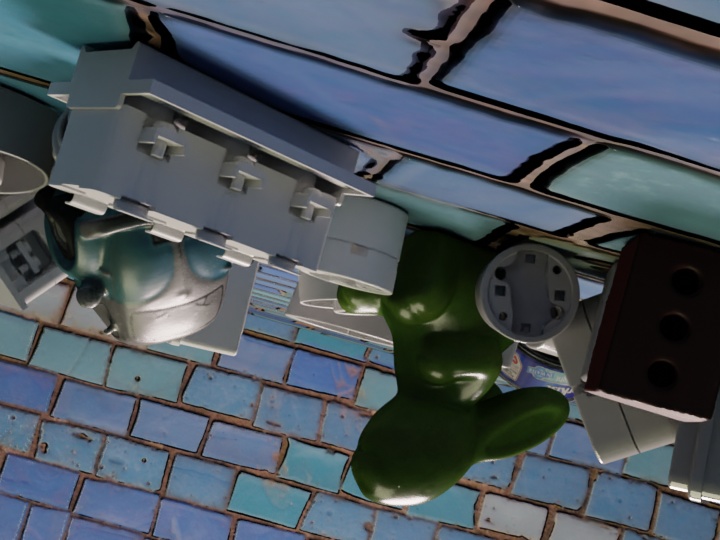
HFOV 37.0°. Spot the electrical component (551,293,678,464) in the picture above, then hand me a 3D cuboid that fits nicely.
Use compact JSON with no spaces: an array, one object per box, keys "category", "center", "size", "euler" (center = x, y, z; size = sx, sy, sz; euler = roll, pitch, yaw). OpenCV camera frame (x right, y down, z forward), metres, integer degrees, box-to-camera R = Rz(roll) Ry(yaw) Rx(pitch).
[{"category":"electrical component","center":[0.157,0.060,0.645],"size":[0.059,0.095,0.054],"euler":[-21,176,16]}]

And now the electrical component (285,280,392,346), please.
[{"category":"electrical component","center":[-0.004,0.024,0.914],"size":[0.108,0.060,0.108],"euler":[15,174,2]}]

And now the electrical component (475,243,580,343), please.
[{"category":"electrical component","center":[0.094,0.014,0.617],"size":[0.055,0.055,0.047],"euler":[16,178,-1]}]

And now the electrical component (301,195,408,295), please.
[{"category":"electrical component","center":[-0.002,-0.016,0.618],"size":[0.055,0.047,0.055],"euler":[15,174,2]}]

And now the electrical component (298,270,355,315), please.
[{"category":"electrical component","center":[0.000,0.000,0.792],"size":[0.099,0.064,0.099],"euler":[2,173,0]}]

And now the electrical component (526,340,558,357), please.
[{"category":"electrical component","center":[0.160,0.048,0.821],"size":[0.078,0.040,0.040],"euler":[18,173,-27]}]

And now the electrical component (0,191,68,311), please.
[{"category":"electrical component","center":[-0.269,-0.040,0.755],"size":[0.186,0.060,0.105],"euler":[6,129,56]}]

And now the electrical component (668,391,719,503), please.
[{"category":"electrical component","center":[0.210,0.074,0.588],"size":[0.057,0.113,0.078],"euler":[9,172,24]}]

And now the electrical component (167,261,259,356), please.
[{"category":"electrical component","center":[-0.110,0.006,0.800],"size":[0.056,0.108,0.109],"euler":[14,174,-11]}]

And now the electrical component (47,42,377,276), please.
[{"category":"electrical component","center":[-0.065,-0.042,0.458],"size":[0.079,0.063,0.121],"euler":[9,171,46]}]

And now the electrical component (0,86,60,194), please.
[{"category":"electrical component","center":[-0.218,-0.081,0.604],"size":[0.099,0.064,0.099],"euler":[4,166,1]}]

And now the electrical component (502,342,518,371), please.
[{"category":"electrical component","center":[0.080,0.032,0.816],"size":[0.062,0.061,0.096],"euler":[17,-178,-12]}]

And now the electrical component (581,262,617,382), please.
[{"category":"electrical component","center":[0.151,0.032,0.575],"size":[0.047,0.065,0.076],"euler":[15,174,9]}]

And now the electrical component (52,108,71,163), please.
[{"category":"electrical component","center":[-0.129,-0.064,0.524],"size":[0.048,0.048,0.062],"euler":[16,167,-2]}]
